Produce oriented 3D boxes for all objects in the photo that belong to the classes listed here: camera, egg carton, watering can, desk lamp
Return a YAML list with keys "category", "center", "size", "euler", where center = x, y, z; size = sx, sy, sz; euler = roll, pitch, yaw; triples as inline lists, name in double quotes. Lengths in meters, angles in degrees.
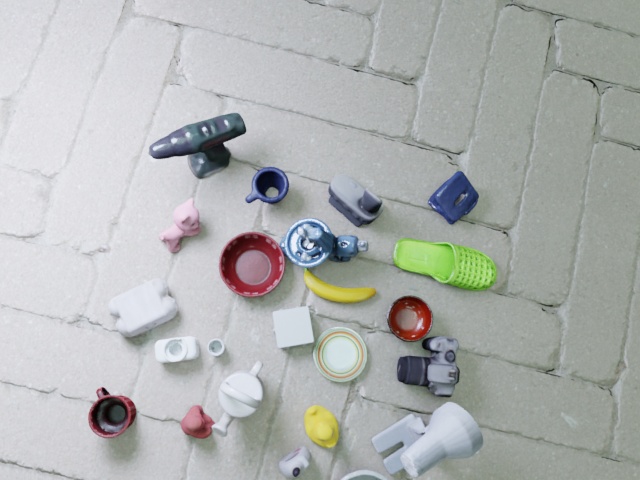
- category: "camera"
  center: [0.259, 0.300, 1.376]
  size: [0.137, 0.100, 0.143]
  euler: [6, 79, -3]
- category: "egg carton"
  center: [-0.420, 0.162, 1.364]
  size: [0.150, 0.069, 0.107]
  euler: [-27, 82, -9]
- category: "watering can"
  center: [-0.178, 0.354, 1.282]
  size: [0.101, 0.194, 0.173]
  euler: [9, 78, -2]
- category: "desk lamp"
  center: [0.240, 0.458, 1.286]
  size: [0.203, 0.213, 0.118]
  euler: [-29, 82, -9]

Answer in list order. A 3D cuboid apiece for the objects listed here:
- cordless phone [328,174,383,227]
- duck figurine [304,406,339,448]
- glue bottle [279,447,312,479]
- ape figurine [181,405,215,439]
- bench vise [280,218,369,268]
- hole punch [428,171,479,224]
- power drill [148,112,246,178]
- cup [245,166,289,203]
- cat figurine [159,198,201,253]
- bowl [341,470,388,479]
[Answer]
- category: "cordless phone"
  center: [0.093, -0.113, 1.400]
  size: [0.147, 0.185, 0.094]
  euler: [37, 79, 3]
- category: "duck figurine"
  center: [0.006, 0.439, 1.336]
  size: [0.077, 0.086, 0.104]
  euler: [-30, 83, -9]
- category: "glue bottle"
  center: [-0.053, 0.503, 1.274]
  size: [0.078, 0.173, 0.037]
  euler: [-34, 83, -10]
- category: "ape figurine"
  center: [-0.284, 0.420, 1.313]
  size: [0.076, 0.092, 0.078]
  euler: [-6, 79, -5]
- category: "bench vise"
  center: [0.009, -0.007, 1.354]
  size: [0.207, 0.219, 0.121]
  euler: [-15, 80, -7]
- category: "hole punch"
  center: [0.349, -0.109, 1.468]
  size: [0.101, 0.091, 0.109]
  euler: [43, 79, 4]
- category: "power drill"
  center: [-0.285, -0.223, 1.379]
  size: [0.230, 0.208, 0.075]
  euler: [-27, 82, -9]
- category: "cup"
  center: [-0.134, -0.119, 1.429]
  size: [0.118, 0.095, 0.091]
  euler: [-36, 84, -10]
- category: "cat figurine"
  center: [-0.337, -0.038, 1.385]
  size: [0.128, 0.117, 0.067]
  euler: [-44, 85, -11]
- category: "bowl"
  center: [0.099, 0.611, 1.315]
  size: [0.167, 0.074, 0.167]
  euler: [1, 79, -4]
